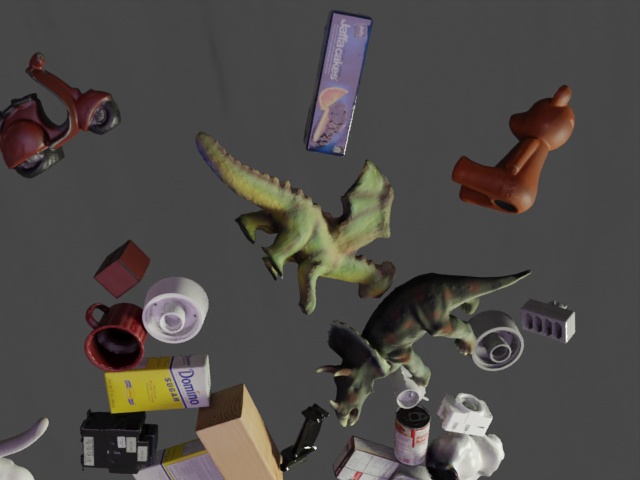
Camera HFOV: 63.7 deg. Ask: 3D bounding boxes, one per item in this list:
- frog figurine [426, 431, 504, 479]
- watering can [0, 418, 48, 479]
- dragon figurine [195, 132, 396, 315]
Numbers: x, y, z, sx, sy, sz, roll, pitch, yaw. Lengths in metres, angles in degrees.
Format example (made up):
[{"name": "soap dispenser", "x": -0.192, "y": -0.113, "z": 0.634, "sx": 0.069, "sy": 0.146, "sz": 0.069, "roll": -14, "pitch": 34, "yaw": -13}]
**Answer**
[{"name": "frog figurine", "x": 0.298, "y": 0.439, "z": 1.058, "sx": 0.161, "sy": 0.122, "sz": 0.136, "roll": -31, "pitch": 108, "yaw": -31}, {"name": "watering can", "x": -0.629, "y": 0.425, "z": 0.939, "sx": 0.223, "sy": 0.106, "sz": 0.343, "roll": 22, "pitch": 110, "yaw": -13}, {"name": "dragon figurine", "x": 0.003, "y": -0.042, "z": 0.829, "sx": 0.244, "sy": 0.123, "sz": 0.404, "roll": -33, "pitch": 115, "yaw": -10}]
